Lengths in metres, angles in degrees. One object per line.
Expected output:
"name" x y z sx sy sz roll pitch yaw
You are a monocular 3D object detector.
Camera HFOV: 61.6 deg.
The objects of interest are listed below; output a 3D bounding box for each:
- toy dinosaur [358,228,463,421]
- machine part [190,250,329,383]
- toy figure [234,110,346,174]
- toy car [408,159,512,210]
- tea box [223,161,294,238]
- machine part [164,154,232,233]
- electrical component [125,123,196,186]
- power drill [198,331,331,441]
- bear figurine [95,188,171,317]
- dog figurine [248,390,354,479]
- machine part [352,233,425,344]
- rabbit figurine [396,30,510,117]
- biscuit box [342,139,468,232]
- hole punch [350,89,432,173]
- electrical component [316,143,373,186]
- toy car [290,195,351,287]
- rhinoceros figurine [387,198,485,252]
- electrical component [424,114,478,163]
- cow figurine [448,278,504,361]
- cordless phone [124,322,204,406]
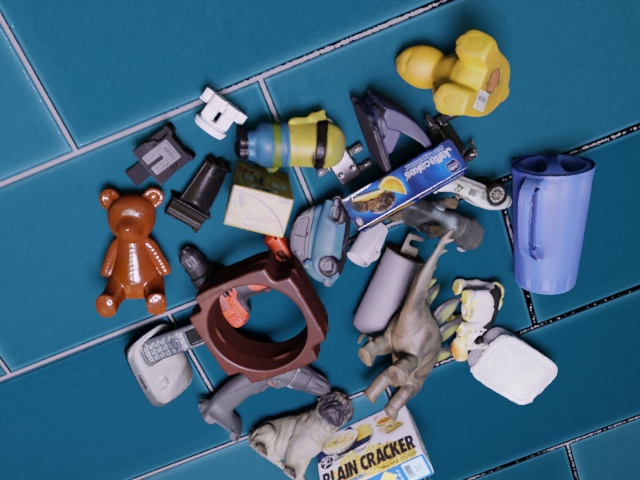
"toy dinosaur" 0.169 0.179 0.979 0.198 0.105 0.470 -37 147 -29
"machine part" -0.101 0.132 0.925 0.201 0.087 0.200 -22 111 16
"toy figure" -0.047 -0.154 0.887 0.180 0.089 0.082 -5 156 -16
"toy car" 0.245 -0.098 0.951 0.202 0.073 0.056 18 104 -12
"tea box" -0.100 -0.070 0.876 0.098 0.170 0.068 15 107 -10
"machine part" -0.208 -0.084 0.931 0.084 0.039 0.139 36 105 -11
"electrical component" -0.277 -0.134 0.900 0.119 0.048 0.074 -32 109 5
"power drill" -0.122 0.298 1.061 0.232 0.086 0.207 39 106 -16
"bear figurine" -0.317 0.016 0.912 0.120 0.132 0.195 1 116 -11
"dog figurine" -0.041 0.376 1.106 0.173 0.121 0.190 26 68 22
"machine part" 0.127 0.097 1.011 0.079 0.079 0.243 19 108 -12
"rabbit figurine" 0.208 -0.270 0.853 0.162 0.173 0.121 -15 122 -48
"biscuit box" 0.139 -0.087 0.875 0.203 0.063 0.059 -31 81 12
"hole punch" 0.114 -0.189 0.878 0.092 0.142 0.115 -25 125 6
"electrical component" 0.043 -0.128 0.947 0.094 0.021 0.063 -32 111 6
"toy car" -0.002 -0.003 0.950 0.103 0.109 0.161 8 102 10
"rhinoceros figurine" 0.200 -0.034 0.955 0.190 0.112 0.073 20 79 1
"electrical component" 0.226 -0.175 0.921 0.045 0.078 0.102 -31 85 34
"cow figurine" 0.307 0.159 1.061 0.098 0.068 0.167 -2 112 -12
"cordless phone" -0.257 0.217 1.015 0.184 0.089 0.146 -19 111 -1
